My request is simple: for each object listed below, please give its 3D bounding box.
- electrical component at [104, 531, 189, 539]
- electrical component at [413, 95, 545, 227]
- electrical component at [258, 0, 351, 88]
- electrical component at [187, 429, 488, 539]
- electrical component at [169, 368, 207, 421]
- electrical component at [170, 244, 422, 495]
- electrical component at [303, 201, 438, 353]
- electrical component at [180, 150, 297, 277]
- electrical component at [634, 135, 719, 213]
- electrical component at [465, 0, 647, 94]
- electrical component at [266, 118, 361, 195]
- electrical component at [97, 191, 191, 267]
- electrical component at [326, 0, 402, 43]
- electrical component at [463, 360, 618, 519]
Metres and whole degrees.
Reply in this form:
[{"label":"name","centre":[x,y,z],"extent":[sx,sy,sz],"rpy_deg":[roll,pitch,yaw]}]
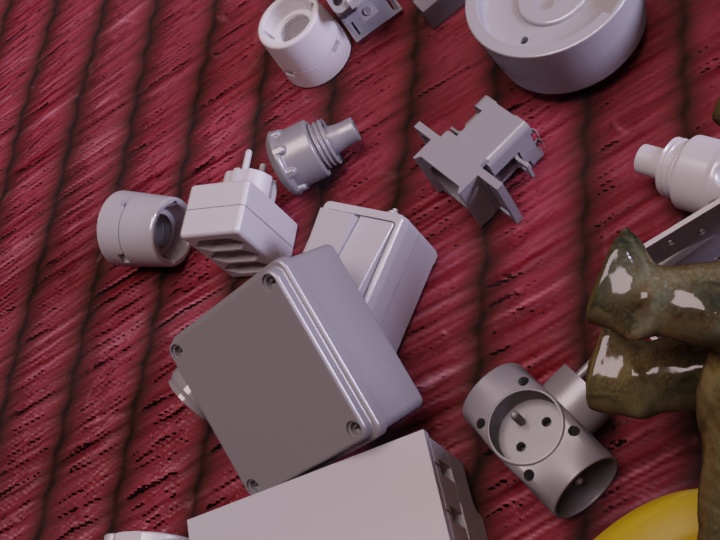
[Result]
[{"label":"electrical component","centre":[-0.125,0.190,0.637],"extent":[0.095,0.054,0.059],"rpy_deg":[-10,61,25]},{"label":"electrical component","centre":[0.076,-0.070,0.671],"extent":[0.064,0.042,0.081],"rpy_deg":[-45,53,-3]},{"label":"electrical component","centre":[-0.042,-0.169,0.786],"extent":[0.055,0.047,0.055],"rpy_deg":[-13,59,23]},{"label":"electrical component","centre":[-0.010,0.160,0.583],"extent":[0.150,0.062,0.089],"rpy_deg":[-24,56,17]},{"label":"electrical component","centre":[-0.089,0.064,0.690],"extent":[0.055,0.045,0.045],"rpy_deg":[-47,52,0]},{"label":"electrical component","centre":[-0.039,0.059,0.611],"extent":[0.109,0.056,0.108],"rpy_deg":[-35,82,37]},{"label":"electrical component","centre":[0.000,0.000,0.664],"extent":[0.062,0.061,0.096],"rpy_deg":[13,72,34]},{"label":"electrical component","centre":[-0.077,-0.044,0.728],"extent":[0.047,0.066,0.076],"rpy_deg":[-4,63,28]},{"label":"electrical component","centre":[0.185,-0.055,0.600],"extent":[0.062,0.043,0.043],"rpy_deg":[23,78,37]},{"label":"electrical component","centre":[0.128,-0.162,0.678],"extent":[0.108,0.060,0.108],"rpy_deg":[-13,59,23]},{"label":"electrical component","centre":[-0.030,-0.083,0.737],"extent":[0.062,0.048,0.048],"rpy_deg":[-25,55,8]},{"label":"electrical component","centre":[-0.152,-0.028,0.770],"extent":[0.047,0.055,0.055],"rpy_deg":[5,67,27]},{"label":"electrical component","centre":[-0.010,-0.209,0.771],"extent":[0.042,0.064,0.081],"rpy_deg":[-35,94,9]},{"label":"electrical component","centre":[0.108,0.077,0.572],"extent":[0.079,0.044,0.077],"rpy_deg":[-45,52,1]}]
